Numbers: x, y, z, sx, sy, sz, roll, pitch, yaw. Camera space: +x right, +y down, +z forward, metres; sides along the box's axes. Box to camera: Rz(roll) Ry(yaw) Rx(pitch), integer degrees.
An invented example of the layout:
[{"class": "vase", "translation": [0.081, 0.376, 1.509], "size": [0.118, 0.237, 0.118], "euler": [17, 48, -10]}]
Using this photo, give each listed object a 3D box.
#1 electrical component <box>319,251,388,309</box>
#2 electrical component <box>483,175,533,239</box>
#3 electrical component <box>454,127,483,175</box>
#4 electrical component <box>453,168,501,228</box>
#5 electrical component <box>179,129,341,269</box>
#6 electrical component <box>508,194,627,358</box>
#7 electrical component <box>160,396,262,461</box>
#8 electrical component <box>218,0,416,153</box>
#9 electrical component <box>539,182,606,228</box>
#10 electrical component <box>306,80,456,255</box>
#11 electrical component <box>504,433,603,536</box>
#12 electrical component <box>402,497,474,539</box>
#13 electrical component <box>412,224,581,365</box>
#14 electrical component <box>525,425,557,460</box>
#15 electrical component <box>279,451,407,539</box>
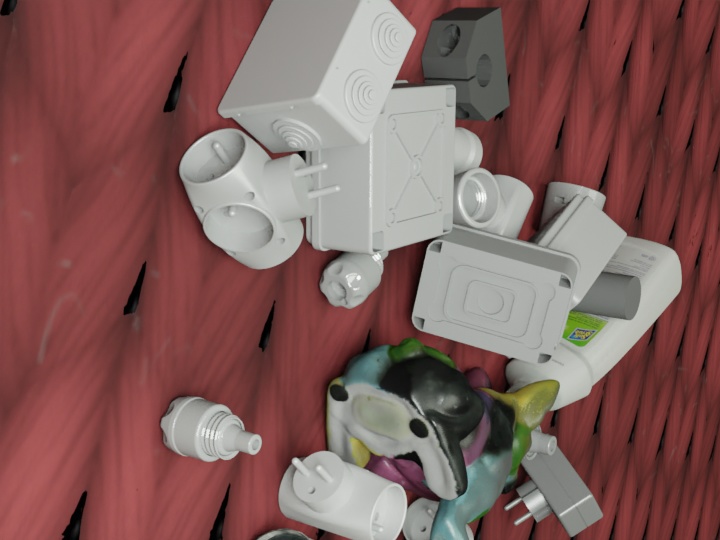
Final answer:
[{"class": "electrical component", "translation": [0.000, 0.000, 0.746], "size": [0.061, 0.035, 0.035], "euler": [-42, 130, -47]}, {"class": "electrical component", "translation": [0.103, -0.045, 0.879], "size": [0.079, 0.043, 0.077], "euler": [53, 55, -47]}, {"class": "electrical component", "translation": [0.065, -0.092, 0.816], "size": [0.046, 0.040, 0.040], "euler": [16, 84, -51]}, {"class": "electrical component", "translation": [0.067, -0.052, 0.803], "size": [0.044, 0.065, 0.044], "euler": [1, 89, -39]}, {"class": "electrical component", "translation": [-0.051, -0.044, 0.622], "size": [0.077, 0.079, 0.044], "euler": [59, 25, -44]}, {"class": "electrical component", "translation": [0.157, 0.005, 0.908], "size": [0.056, 0.108, 0.108], "euler": [43, 49, 2]}, {"class": "electrical component", "translation": [-0.084, 0.094, 0.619], "size": [0.035, 0.061, 0.035], "euler": [-18, 112, -53]}, {"class": "electrical component", "translation": [-0.024, -0.117, 0.628], "size": [0.048, 0.100, 0.099], "euler": [40, 64, -38]}, {"class": "electrical component", "translation": [0.197, -0.052, 1.007], "size": [0.055, 0.055, 0.047], "euler": [21, 83, -56]}, {"class": "electrical component", "translation": [0.016, -0.072, 0.732], "size": [0.109, 0.056, 0.108], "euler": [-17, 111, -53]}, {"class": "electrical component", "translation": [0.174, 0.215, 1.025], "size": [0.076, 0.083, 0.047], "euler": [-33, 135, 0]}, {"class": "electrical component", "translation": [0.071, 0.223, 0.893], "size": [0.081, 0.043, 0.043], "euler": [51, 56, -48]}, {"class": "electrical component", "translation": [0.104, 0.016, 0.818], "size": [0.057, 0.113, 0.078], "euler": [-47, 150, -66]}, {"class": "electrical component", "translation": [0.146, 0.152, 0.970], "size": [0.048, 0.062, 0.048], "euler": [-18, 113, -53]}, {"class": "electrical component", "translation": [-0.019, 0.146, 0.713], "size": [0.043, 0.077, 0.079], "euler": [-62, 142, -25]}]
